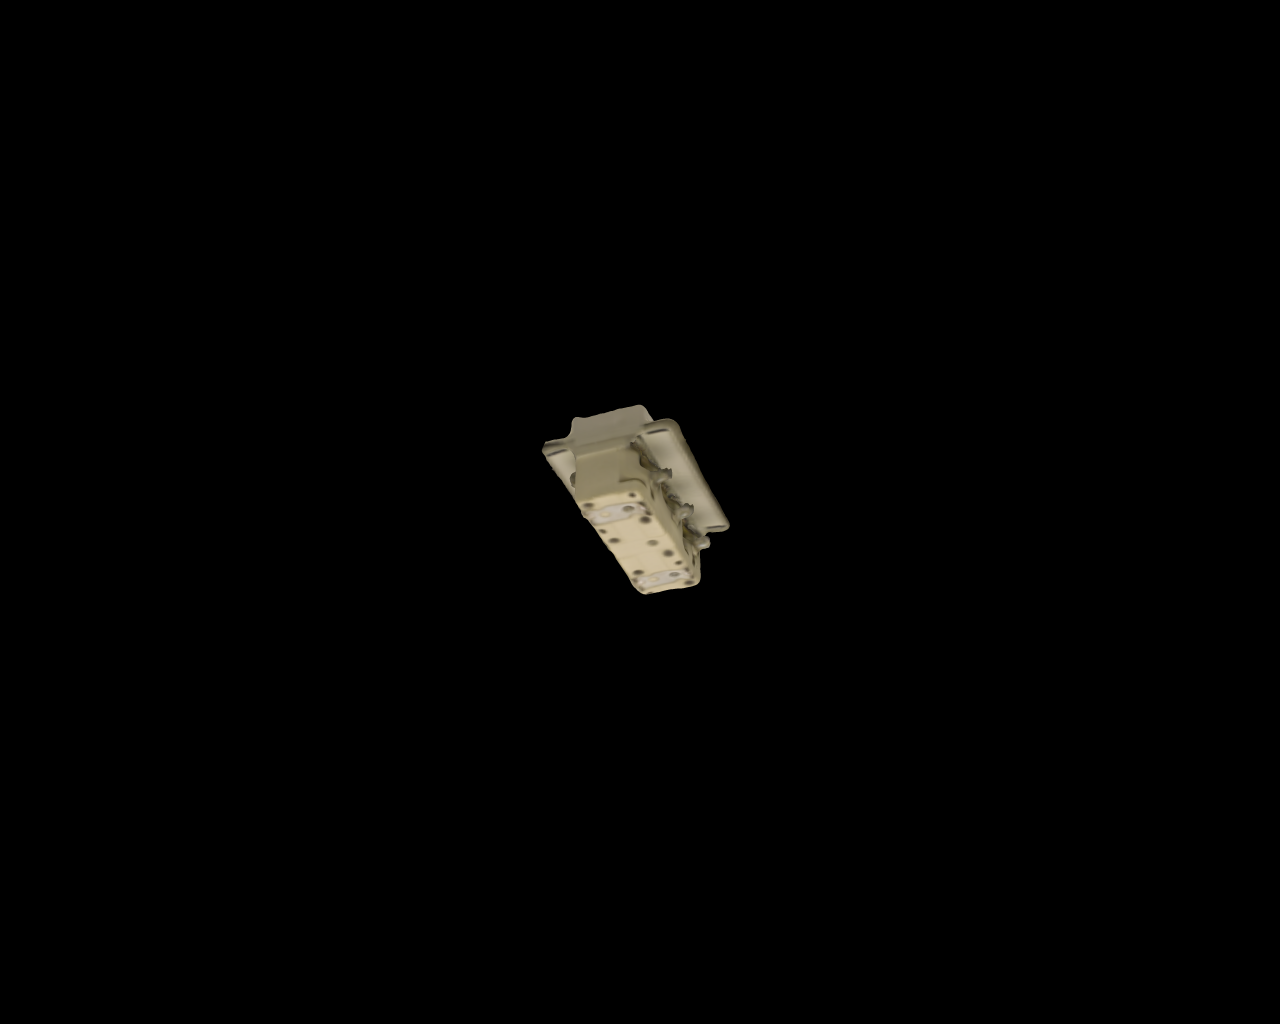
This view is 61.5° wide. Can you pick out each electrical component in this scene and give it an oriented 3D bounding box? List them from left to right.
[{"bbox_3d":[0.001,-0.003,0.650,0.079,0.063,0.121,-10,-34,15],"label":"electrical component"}]
